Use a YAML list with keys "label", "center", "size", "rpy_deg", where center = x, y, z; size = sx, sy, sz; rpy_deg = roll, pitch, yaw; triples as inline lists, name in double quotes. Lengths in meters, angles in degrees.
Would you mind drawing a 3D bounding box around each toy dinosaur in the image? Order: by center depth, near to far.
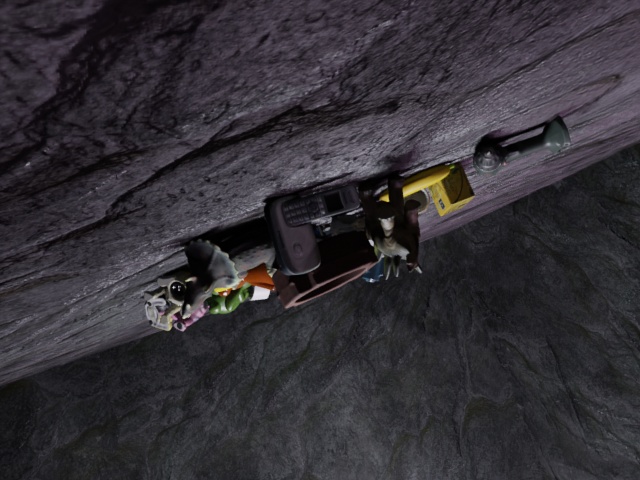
- label: "toy dinosaur"
  center: [-0.131, 0.021, 1.152]
  size: [0.405, 0.131, 0.192]
  rpy_deg: [-25, 175, -19]
- label: "toy dinosaur"
  center: [0.145, -0.033, 1.166]
  size: [0.105, 0.198, 0.472]
  rpy_deg: [-10, -155, -1]

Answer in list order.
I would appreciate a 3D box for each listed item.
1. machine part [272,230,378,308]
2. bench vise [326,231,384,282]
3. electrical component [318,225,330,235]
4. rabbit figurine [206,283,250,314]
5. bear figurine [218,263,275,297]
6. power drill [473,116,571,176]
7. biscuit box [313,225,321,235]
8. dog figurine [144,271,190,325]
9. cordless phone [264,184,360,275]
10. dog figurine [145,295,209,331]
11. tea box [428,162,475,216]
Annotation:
- label: "machine part"
  center: [0.007, 0.061, 1.153]
  size: [0.201, 0.087, 0.201]
  rpy_deg: [-21, 170, -23]
- label: "bench vise"
  center: [0.108, -0.002, 1.506]
  size: [0.241, 0.223, 0.129]
  rpy_deg: [11, -170, 1]
- label: "electrical component"
  center: [-0.003, -0.004, 1.477]
  size: [0.094, 0.063, 0.021]
  rpy_deg: [-22, 173, 20]
- label: "rabbit figurine"
  center: [-0.251, 0.124, 1.508]
  size: [0.170, 0.121, 0.159]
  rpy_deg: [-44, -177, 30]
- label: "bear figurine"
  center: [-0.177, 0.077, 1.413]
  size: [0.196, 0.120, 0.132]
  rpy_deg: [-10, -162, 21]
- label: "power drill"
  center: [0.446, -0.202, 1.209]
  size: [0.207, 0.086, 0.232]
  rpy_deg: [-25, 174, 7]
- label: "biscuit box"
  center: [-0.069, 0.004, 1.367]
  size: [0.059, 0.063, 0.202]
  rpy_deg: [-26, 171, 31]
- label: "dog figurine"
  center: [-0.340, 0.120, 1.418]
  size: [0.172, 0.121, 0.190]
  rpy_deg: [-21, -173, 28]
- label: "cordless phone"
  center: [-0.004, -0.022, 1.011]
  size: [0.184, 0.146, 0.089]
  rpy_deg: [-17, 180, -8]
- label: "dog figurine"
  center: [-0.387, 0.180, 1.607]
  size: [0.192, 0.108, 0.219]
  rpy_deg: [0, -163, 29]
- label: "tea box"
  center: [0.333, -0.127, 1.380]
  size: [0.068, 0.098, 0.169]
  rpy_deg: [-21, 171, 0]
